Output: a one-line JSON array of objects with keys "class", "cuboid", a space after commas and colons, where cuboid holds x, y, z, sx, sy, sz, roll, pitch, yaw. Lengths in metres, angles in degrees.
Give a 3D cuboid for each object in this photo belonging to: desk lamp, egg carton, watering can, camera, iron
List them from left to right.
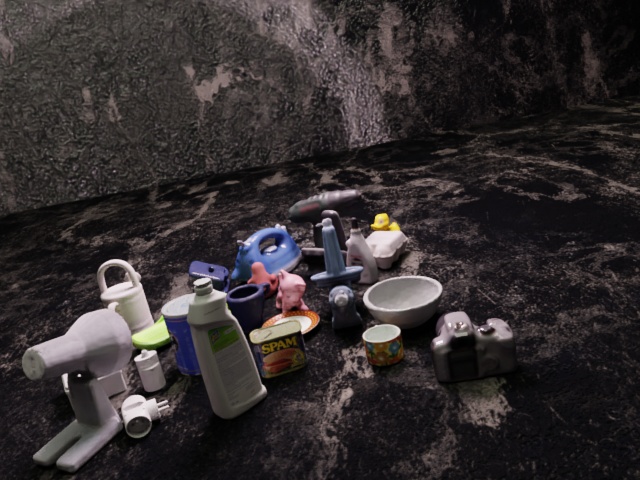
[{"class": "desk lamp", "cuboid": [-0.419, 0.252, 1.005, 0.117, 0.214, 0.204, -2, 21, 25]}, {"class": "watering can", "cuboid": [-0.485, 0.137, 1.411, 0.101, 0.194, 0.172, -17, 19, -16]}, {"class": "iron", "cuboid": [-0.142, 0.027, 1.620, 0.118, 0.141, 0.259, 2, 23, 35]}, {"class": "egg carton", "cuboid": [0.172, 0.024, 1.562, 0.107, 0.069, 0.151, 0, 21, 30]}, {"class": "camera", "cuboid": [0.264, 0.172, 1.025, 0.143, 0.101, 0.137, -10, 19, 5]}]

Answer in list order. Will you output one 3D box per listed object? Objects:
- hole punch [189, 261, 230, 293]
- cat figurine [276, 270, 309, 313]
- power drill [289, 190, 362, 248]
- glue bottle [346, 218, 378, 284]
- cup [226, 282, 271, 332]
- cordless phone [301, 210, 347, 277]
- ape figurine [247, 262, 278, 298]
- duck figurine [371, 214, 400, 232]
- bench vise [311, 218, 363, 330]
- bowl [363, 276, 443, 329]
[{"class": "hole punch", "cuboid": [-0.303, 0.100, 1.576, 0.101, 0.091, 0.108, -12, 19, -2]}, {"class": "cat figurine", "cuboid": [-0.072, 0.117, 1.352, 0.067, 0.118, 0.127, -17, 19, -17]}, {"class": "power drill", "cuboid": [0.027, -0.037, 1.605, 0.228, 0.209, 0.076, -1, 21, 28]}, {"class": "glue bottle", "cuboid": [0.097, 0.025, 1.436, 0.077, 0.173, 0.037, 2, 23, 34]}, {"class": "cup", "cuboid": [-0.155, 0.156, 1.322, 0.118, 0.095, 0.091, -27, 24, -39]}, {"class": "cordless phone", "cuboid": [0.014, 0.005, 1.524, 0.147, 0.185, 0.094, 1, 22, 33]}, {"class": "ape figurine", "cuboid": [-0.153, 0.100, 1.489, 0.077, 0.092, 0.076, -9, 19, 6]}, {"class": "duck figurine", "cuboid": [0.191, -0.037, 1.703, 0.105, 0.086, 0.077, -24, 23, -34]}, {"class": "bench vise", "cuboid": [0.048, 0.070, 1.260, 0.122, 0.220, 0.207, -17, 19, -16]}, {"class": "bowl", "cuboid": [0.178, 0.141, 1.206, 0.167, 0.075, 0.167, -10, 19, 4]}]
